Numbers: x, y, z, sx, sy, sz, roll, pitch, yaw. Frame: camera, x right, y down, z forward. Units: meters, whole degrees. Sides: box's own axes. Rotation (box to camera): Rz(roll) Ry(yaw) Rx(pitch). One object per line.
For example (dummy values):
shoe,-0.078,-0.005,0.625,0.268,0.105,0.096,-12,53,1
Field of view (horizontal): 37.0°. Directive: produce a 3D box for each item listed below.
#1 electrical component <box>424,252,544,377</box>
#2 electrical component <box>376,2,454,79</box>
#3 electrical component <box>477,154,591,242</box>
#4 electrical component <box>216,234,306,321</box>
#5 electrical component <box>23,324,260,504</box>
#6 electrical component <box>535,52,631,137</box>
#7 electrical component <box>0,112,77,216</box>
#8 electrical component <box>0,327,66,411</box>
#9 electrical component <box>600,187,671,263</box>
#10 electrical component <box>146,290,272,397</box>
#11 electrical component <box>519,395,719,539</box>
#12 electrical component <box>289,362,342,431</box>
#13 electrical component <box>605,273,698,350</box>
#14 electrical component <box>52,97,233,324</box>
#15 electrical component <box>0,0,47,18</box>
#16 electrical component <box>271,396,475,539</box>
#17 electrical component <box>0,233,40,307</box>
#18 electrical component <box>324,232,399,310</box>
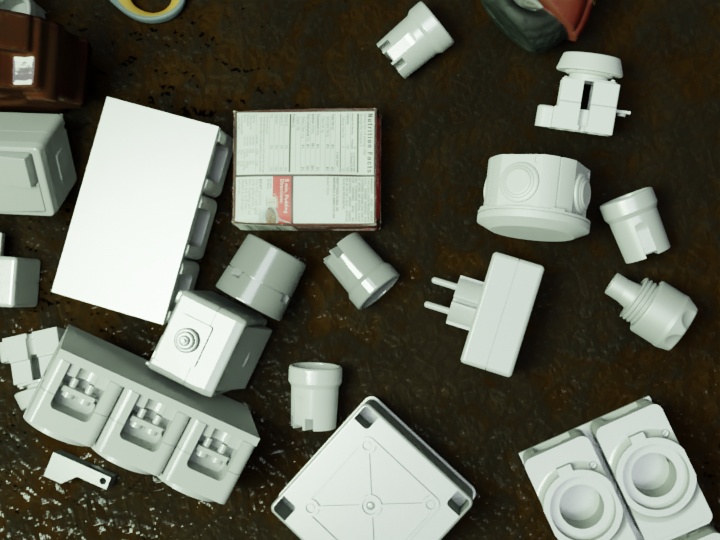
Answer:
electrical component,0.086,0.027,0.791,0.076,0.047,0.083,17,90,7
electrical component,0.041,-0.171,0.807,0.046,0.040,0.040,-39,84,10
electrical component,0.126,-0.051,0.774,0.080,0.080,0.051,7,84,7
electrical component,-0.073,0.005,0.806,0.055,0.055,0.047,28,88,7
electrical component,-0.156,0.106,0.772,0.150,0.089,0.061,27,92,-14
electrical component,0.166,-0.129,0.789,0.066,0.048,0.055,9,97,7
electrical component,-0.274,-0.079,0.815,0.096,0.061,0.061,3,127,7
electrical component,-0.243,0.077,0.827,0.066,0.048,0.055,-13,79,6
electrical component,0.202,-0.032,0.785,0.040,0.040,0.046,-22,92,5
electrical component,-0.108,0.054,0.787,0.061,0.096,0.061,25,91,6
electrical component,0.202,0.198,0.766,0.105,0.060,0.186,-25,86,5
electrical component,-0.034,0.095,0.806,0.040,0.040,0.046,3,93,6
electrical component,0.209,0.026,0.779,0.062,0.043,0.043,33,92,8
electrical component,-0.161,-0.043,0.813,0.089,0.062,0.150,16,90,7
electrical component,-0.267,-0.197,0.838,0.040,0.046,0.040,0,88,6
electrical component,0.010,0.168,0.790,0.109,0.056,0.108,42,93,6
electrical component,-0.296,-0.012,0.834,0.083,0.047,0.075,4,89,7
electrical component,0.000,0.000,0.806,0.040,0.040,0.046,-41,79,3
